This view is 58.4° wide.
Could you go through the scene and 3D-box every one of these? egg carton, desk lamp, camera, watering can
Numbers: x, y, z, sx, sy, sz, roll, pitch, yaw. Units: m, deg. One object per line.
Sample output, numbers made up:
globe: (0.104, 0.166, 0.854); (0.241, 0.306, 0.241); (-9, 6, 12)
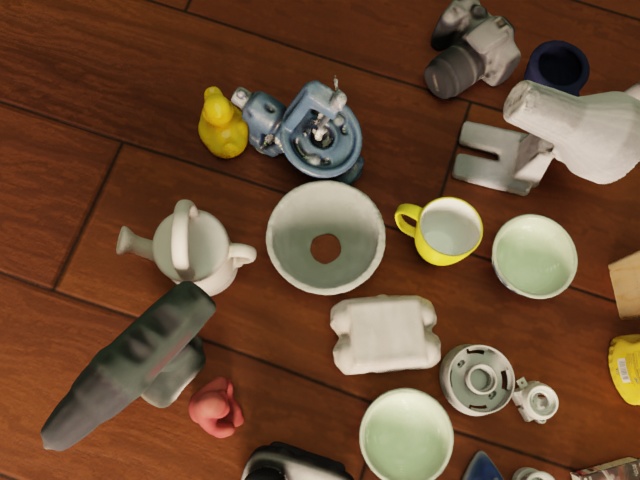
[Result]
egg carton: (0.090, 0.130, 0.796); (0.150, 0.069, 0.107); (-5, 75, -3)
desk lamp: (0.314, -0.140, 0.802); (0.203, 0.213, 0.118); (13, 75, 2)
camera: (0.225, -0.299, 0.901); (0.137, 0.101, 0.143); (-36, 79, -10)
watering can: (-0.176, 0.012, 0.755); (0.173, 0.194, 0.101); (-18, 76, -6)

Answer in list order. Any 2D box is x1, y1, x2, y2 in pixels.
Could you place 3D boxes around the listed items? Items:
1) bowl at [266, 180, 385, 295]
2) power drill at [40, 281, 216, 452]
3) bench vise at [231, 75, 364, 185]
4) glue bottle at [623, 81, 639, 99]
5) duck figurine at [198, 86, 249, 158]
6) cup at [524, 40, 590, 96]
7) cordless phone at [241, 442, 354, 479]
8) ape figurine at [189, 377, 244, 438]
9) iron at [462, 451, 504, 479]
bowl: (0.008, 0.003, 0.825); (0.167, 0.075, 0.167); (0, 75, -2)
power drill: (-0.214, 0.157, 0.707); (0.075, 0.208, 0.230); (38, 77, 9)
bench vise: (-0.033, -0.159, 0.793); (0.207, 0.220, 0.121); (10, 75, 1)
glue bottle: (0.496, -0.222, 0.851); (0.078, 0.173, 0.037); (-7, 75, -3)
duck figurine: (-0.150, -0.182, 0.865); (0.077, 0.086, 0.104); (-17, 76, -6)
cup: (0.362, -0.236, 0.891); (0.092, 0.095, 0.117); (-19, 76, -7)
cordless phone: (-0.027, 0.306, 0.685); (0.147, 0.185, 0.094); (13, 75, 2)
ape figurine: (-0.138, 0.219, 0.753); (0.076, 0.092, 0.078); (12, 75, 2)
iron: (0.221, 0.397, 0.690); (0.118, 0.141, 0.258); (-1, 75, -2)
